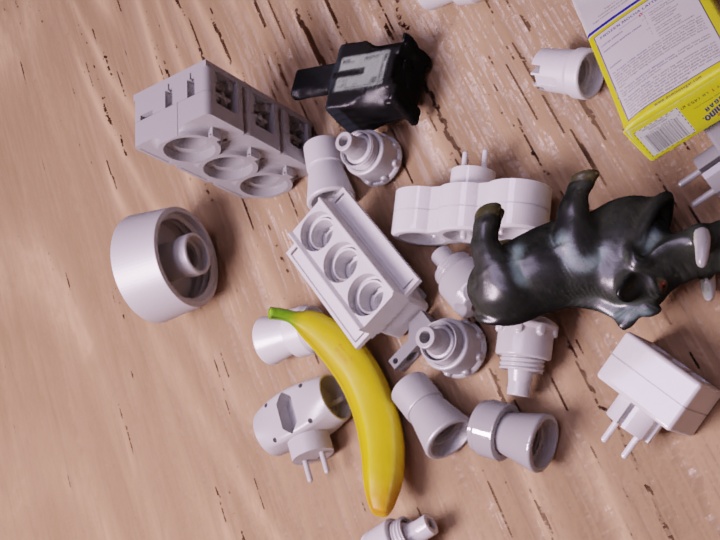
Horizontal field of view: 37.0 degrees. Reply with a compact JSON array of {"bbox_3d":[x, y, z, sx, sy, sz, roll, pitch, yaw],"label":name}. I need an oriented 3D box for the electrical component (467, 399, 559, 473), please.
[{"bbox_3d":[0.115,0.124,0.809,0.055,0.045,0.045,11,84,38],"label":"electrical component"}]

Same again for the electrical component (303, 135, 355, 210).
[{"bbox_3d":[-0.031,-0.089,0.979,0.044,0.044,0.065,-27,58,28],"label":"electrical component"}]

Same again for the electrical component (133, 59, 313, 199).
[{"bbox_3d":[-0.122,-0.120,0.983,0.089,0.150,0.061,-18,65,31],"label":"electrical component"}]

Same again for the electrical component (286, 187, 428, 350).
[{"bbox_3d":[0.000,0.000,0.916,0.078,0.063,0.121,-48,54,15],"label":"electrical component"}]

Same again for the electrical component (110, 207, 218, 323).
[{"bbox_3d":[-0.178,-0.009,1.024,0.060,0.108,0.108,-16,68,26],"label":"electrical component"}]

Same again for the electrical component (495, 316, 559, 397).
[{"bbox_3d":[0.124,0.065,0.818,0.048,0.048,0.062,3,82,37],"label":"electrical component"}]

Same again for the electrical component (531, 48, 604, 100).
[{"bbox_3d":[0.165,-0.158,0.857,0.046,0.040,0.040,17,87,43],"label":"electrical component"}]

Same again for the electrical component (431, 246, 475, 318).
[{"bbox_3d":[0.081,0.006,0.867,0.043,0.043,0.062,-49,53,14],"label":"electrical component"}]

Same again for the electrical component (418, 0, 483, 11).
[{"bbox_3d":[0.081,-0.253,0.941,0.055,0.045,0.045,1,77,36],"label":"electrical component"}]

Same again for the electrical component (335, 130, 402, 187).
[{"bbox_3d":[0.004,-0.103,0.943,0.048,0.062,0.048,-12,70,34],"label":"electrical component"}]

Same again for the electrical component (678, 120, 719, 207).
[{"bbox_3d":[0.261,-0.074,0.757,0.077,0.047,0.065,-37,58,22],"label":"electrical component"}]

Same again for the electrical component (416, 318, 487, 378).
[{"bbox_3d":[0.067,0.058,0.850,0.048,0.062,0.048,-11,71,33],"label":"electrical component"}]

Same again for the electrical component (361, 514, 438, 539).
[{"bbox_3d":[0.032,0.214,0.844,0.062,0.043,0.043,-37,58,21],"label":"electrical component"}]

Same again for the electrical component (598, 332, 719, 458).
[{"bbox_3d":[0.199,0.095,0.754,0.066,0.047,0.076,40,102,36],"label":"electrical component"}]

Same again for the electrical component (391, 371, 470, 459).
[{"bbox_3d":[0.055,0.113,0.859,0.044,0.044,0.065,-51,49,13],"label":"electrical component"}]

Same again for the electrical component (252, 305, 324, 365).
[{"bbox_3d":[-0.061,0.057,0.956,0.055,0.045,0.045,-17,68,31],"label":"electrical component"}]

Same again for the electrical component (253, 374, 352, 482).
[{"bbox_3d":[-0.045,0.141,0.921,0.077,0.043,0.079,-32,60,25],"label":"electrical component"}]

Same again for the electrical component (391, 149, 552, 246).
[{"bbox_3d":[0.091,-0.063,0.875,0.138,0.052,0.073,-2,76,36],"label":"electrical component"}]
